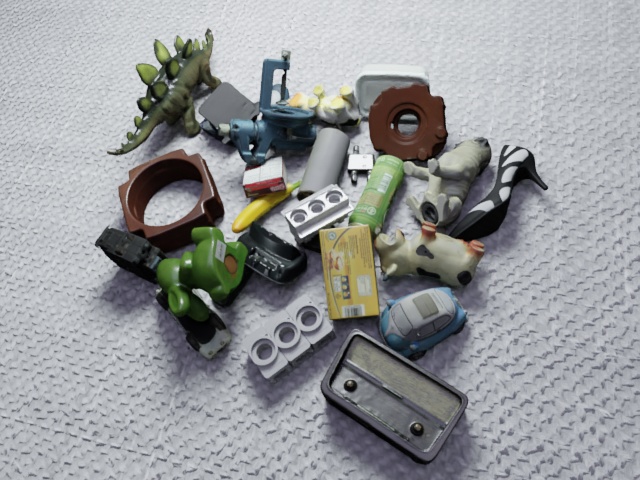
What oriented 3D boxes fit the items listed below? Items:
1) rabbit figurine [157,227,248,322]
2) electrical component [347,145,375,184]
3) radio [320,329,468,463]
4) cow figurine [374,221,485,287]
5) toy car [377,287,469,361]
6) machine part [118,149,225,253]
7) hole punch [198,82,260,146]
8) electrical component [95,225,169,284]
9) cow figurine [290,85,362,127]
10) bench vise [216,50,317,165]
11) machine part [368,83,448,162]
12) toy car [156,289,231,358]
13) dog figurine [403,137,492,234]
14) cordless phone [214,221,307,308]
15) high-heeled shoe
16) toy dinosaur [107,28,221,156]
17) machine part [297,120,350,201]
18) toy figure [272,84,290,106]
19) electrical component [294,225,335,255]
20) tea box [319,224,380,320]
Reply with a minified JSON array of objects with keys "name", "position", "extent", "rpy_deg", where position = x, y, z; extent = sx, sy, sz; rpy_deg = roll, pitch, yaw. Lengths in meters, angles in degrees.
[{"name":"rabbit figurine","position":[-0.233,0.072,1.013],"extent":[0.170,0.121,0.159],"rpy_deg":[-13,68,27]},{"name":"electrical component","position":[0.093,-0.167,1.182],"extent":[0.063,0.021,0.094],"rpy_deg":[0,66,10]},{"name":"radio","position":[0.120,0.267,0.917],"extent":[0.230,0.073,0.131],"rpy_deg":[28,70,22]},{"name":"cow figurine","position":[0.197,0.034,1.014],"extent":[0.195,0.085,0.127],"rpy_deg":[20,104,6]},{"name":"toy car","position":[0.184,0.138,0.959],"extent":[0.162,0.102,0.109],"rpy_deg":[-24,62,-1]},{"name":"machine part","position":[-0.324,-0.085,1.178],"extent":[0.201,0.087,0.201],"rpy_deg":[-25,61,-2]},{"name":"hole punch","position":[-0.219,-0.291,1.279],"extent":[0.116,0.092,0.142],"rpy_deg":[40,70,-4]},{"name":"electrical component","position":[-0.377,0.034,1.107],"extent":[0.134,0.114,0.058],"rpy_deg":[20,70,21]},{"name":"cow figurine","position":[0.014,-0.301,1.239],"extent":[0.168,0.098,0.068],"rpy_deg":[12,67,37]},{"name":"bench vise","position":[-0.108,-0.286,1.158],"extent":[0.224,0.240,0.129],"rpy_deg":[4,23,-10]},{"name":"machine part","position":[0.186,-0.245,1.141],"extent":[0.180,0.056,0.179],"rpy_deg":[2,97,17]},{"name":"toy car","position":[-0.253,0.145,1.061],"extent":[0.073,0.056,0.202],"rpy_deg":[-43,62,-6]},{"name":"dog figurine","position":[0.282,-0.111,1.090],"extent":[0.190,0.172,0.121],"rpy_deg":[-17,22,-28]},{"name":"cordless phone","position":[-0.128,0.070,1.076],"extent":[0.147,0.088,0.184],"rpy_deg":[31,82,23]},{"name":"high-heeled shoe","position":[0.334,-0.101,1.078],"extent":[0.249,0.086,0.145],"rpy_deg":[-29,52,-5]},{"name":"toy dinosaur","position":[-0.351,-0.346,1.258],"extent":[0.105,0.198,0.471],"rpy_deg":[9,62,18]},{"name":"machine part","position":[0.009,-0.153,1.160],"extent":[0.079,0.079,0.243],"rpy_deg":[10,64,15]},{"name":"toy figure","position":[-0.108,-0.296,1.270],"extent":[0.064,0.057,0.154],"rpy_deg":[-19,54,45]},{"name":"electrical component","position":[-0.003,-0.004,1.100],"extent":[0.102,0.045,0.078],"rpy_deg":[24,70,21]},{"name":"tea box","position":[0.056,0.060,1.008],"extent":[0.098,0.068,0.169],"rpy_deg":[-5,86,7]}]
